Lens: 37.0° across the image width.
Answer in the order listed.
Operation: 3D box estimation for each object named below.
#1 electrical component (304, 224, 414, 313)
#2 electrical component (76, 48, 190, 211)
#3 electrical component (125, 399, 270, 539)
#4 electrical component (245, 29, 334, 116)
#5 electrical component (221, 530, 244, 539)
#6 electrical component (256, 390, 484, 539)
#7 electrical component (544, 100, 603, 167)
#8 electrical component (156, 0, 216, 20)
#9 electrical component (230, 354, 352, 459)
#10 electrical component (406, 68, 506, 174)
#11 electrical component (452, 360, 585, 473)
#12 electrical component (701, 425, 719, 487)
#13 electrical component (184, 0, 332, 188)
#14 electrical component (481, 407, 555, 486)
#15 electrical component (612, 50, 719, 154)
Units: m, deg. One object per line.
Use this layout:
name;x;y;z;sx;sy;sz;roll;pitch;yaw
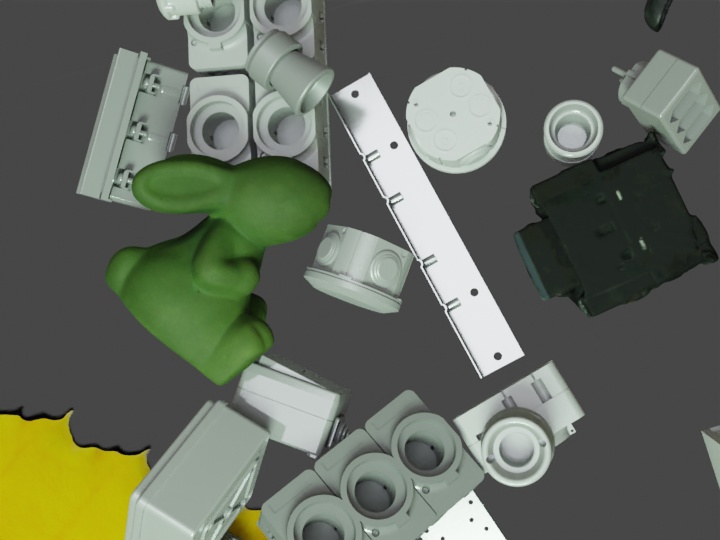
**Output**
electrical component;0.000;0.000;0.852;0.080;0.080;0.051;19;84;10
electrical component;-0.187;-0.114;0.893;0.063;0.079;0.121;15;89;-19
electrical component;-0.124;0.172;0.816;0.056;0.108;0.108;30;49;9
electrical component;-0.054;-0.152;0.824;0.055;0.045;0.045;40;93;10
electrical component;-0.139;0.252;0.875;0.100;0.048;0.099;26;91;10
electrical component;0.008;0.173;0.814;0.150;0.061;0.089;-36;75;-22
electrical component;0.166;-0.106;0.842;0.045;0.055;0.045;-1;87;9
electrical component;-0.128;-0.222;0.841;0.062;0.048;0.048;-3;86;2
electrical component;-0.048;0.108;0.862;0.096;0.062;0.061;19;90;10
electrical component;0.076;-0.120;0.860;0.080;0.051;0.080;-1;87;9
electrical component;0.126;0.117;0.838;0.089;0.050;0.055;-32;82;6
electrical component;0.294;0.154;0.758;0.062;0.150;0.089;-17;84;9
electrical component;-0.084;-0.160;0.884;0.105;0.060;0.186;-3;86;9
electrical component;0.115;0.130;0.788;0.055;0.047;0.055;0;88;10
electrical component;0.227;-0.137;0.834;0.047;0.066;0.077;-53;52;3
